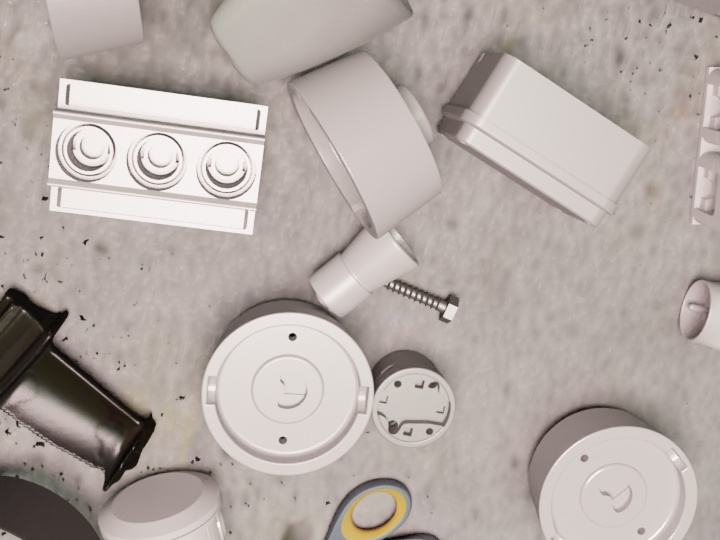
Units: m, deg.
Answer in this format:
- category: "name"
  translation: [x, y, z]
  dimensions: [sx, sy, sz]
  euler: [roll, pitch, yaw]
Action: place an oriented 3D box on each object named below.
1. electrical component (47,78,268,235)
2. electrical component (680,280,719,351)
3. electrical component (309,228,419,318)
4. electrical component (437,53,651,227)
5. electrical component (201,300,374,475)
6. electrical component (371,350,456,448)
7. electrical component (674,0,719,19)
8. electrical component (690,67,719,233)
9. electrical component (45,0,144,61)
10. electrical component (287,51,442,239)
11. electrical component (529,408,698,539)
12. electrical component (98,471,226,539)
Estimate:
- category: "electrical component"
  translation: [-0.122, -0.070, 0.657]
  dimensions: [0.121, 0.063, 0.078]
  euler: [7, 103, -8]
- category: "electrical component"
  translation: [0.268, 0.019, 0.728]
  dimensions: [0.077, 0.044, 0.079]
  euler: [12, 102, -9]
- category: "electrical component"
  translation: [0.000, 0.000, 0.698]
  dimensions: [0.065, 0.044, 0.044]
  euler: [-39, 104, 9]
- category: "electrical component"
  translation: [0.112, -0.081, 0.671]
  dimensions: [0.113, 0.078, 0.057]
  euler: [31, 96, -12]
- category: "electrical component"
  translation: [-0.048, 0.071, 0.700]
  dimensions: [0.108, 0.060, 0.108]
  euler: [-1, 104, -6]
- category: "electrical component"
  translation: [0.033, 0.084, 0.718]
  dimensions: [0.055, 0.047, 0.055]
  euler: [-1, 104, -6]
- category: "electrical component"
  translation: [0.244, -0.182, 0.650]
  dimensions: [0.100, 0.100, 0.048]
  euler: [17, 88, -10]
- category: "electrical component"
  translation: [0.323, -0.075, 0.703]
  dimensions: [0.186, 0.060, 0.105]
  euler: [1, 104, -6]
- category: "electrical component"
  translation: [-0.147, -0.176, 0.608]
  dimensions: [0.060, 0.108, 0.108]
  euler: [-9, 104, -10]
- category: "electrical component"
  translation: [0.009, -0.080, 0.648]
  dimensions: [0.060, 0.108, 0.108]
  euler: [-31, 105, -4]
- category: "electrical component"
  translation: [0.169, 0.147, 0.741]
  dimensions: [0.108, 0.060, 0.108]
  euler: [-1, 104, -5]
- category: "electrical component"
  translation: [-0.128, 0.171, 0.707]
  dimensions: [0.080, 0.080, 0.051]
  euler: [-11, 109, -3]
